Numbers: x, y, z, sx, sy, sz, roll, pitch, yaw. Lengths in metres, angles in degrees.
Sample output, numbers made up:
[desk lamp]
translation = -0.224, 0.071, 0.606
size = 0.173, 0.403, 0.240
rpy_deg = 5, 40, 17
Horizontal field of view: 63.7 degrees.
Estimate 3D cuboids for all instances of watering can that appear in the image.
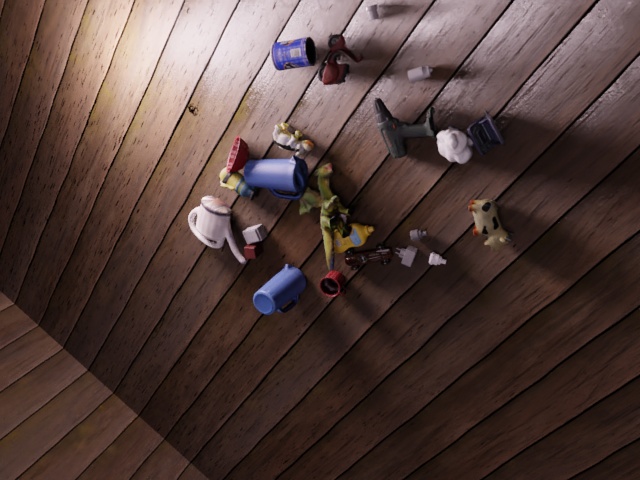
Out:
[watering can]
translation = -0.436, -0.054, 2.245
size = 0.350, 0.220, 0.105
rpy_deg = 29, 29, 20

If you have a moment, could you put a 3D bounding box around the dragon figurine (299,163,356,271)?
[dragon figurine]
translation = 0.006, -0.103, 2.047
size = 0.122, 0.404, 0.245
rpy_deg = -4, 25, -42

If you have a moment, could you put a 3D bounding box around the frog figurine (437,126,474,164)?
[frog figurine]
translation = 0.454, -0.315, 1.743
size = 0.121, 0.137, 0.162
rpy_deg = -37, 4, 31
